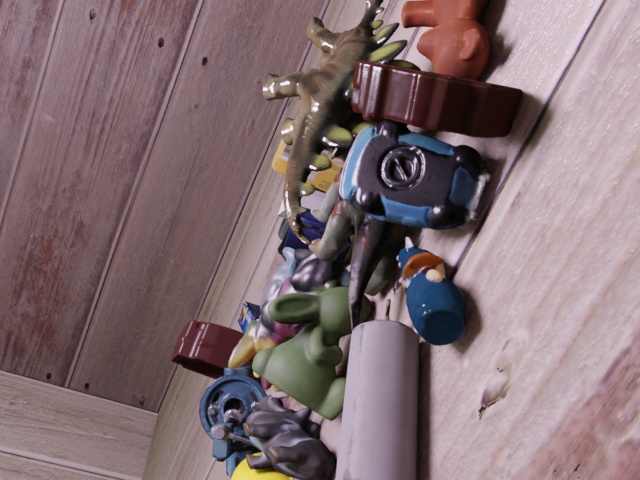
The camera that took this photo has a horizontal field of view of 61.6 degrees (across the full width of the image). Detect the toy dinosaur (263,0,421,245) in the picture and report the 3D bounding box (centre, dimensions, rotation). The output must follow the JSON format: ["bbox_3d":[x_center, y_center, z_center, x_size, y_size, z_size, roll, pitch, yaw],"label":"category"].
[{"bbox_3d":[0.022,-0.195,0.739,0.199,0.105,0.471,5,62,36],"label":"toy dinosaur"}]

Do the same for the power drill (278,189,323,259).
[{"bbox_3d":[-0.040,-0.061,1.232,0.207,0.086,0.232,-96,28,-53],"label":"power drill"}]

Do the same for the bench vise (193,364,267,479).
[{"bbox_3d":[-0.148,0.325,0.903,0.240,0.129,0.223,89,-171,-81],"label":"bench vise"}]

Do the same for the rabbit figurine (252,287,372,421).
[{"bbox_3d":[-0.006,0.133,0.745,0.170,0.159,0.121,-57,1,-13],"label":"rabbit figurine"}]

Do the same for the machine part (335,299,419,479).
[{"bbox_3d":[0.061,0.171,0.543,0.079,0.079,0.243,127,158,-48],"label":"machine part"}]

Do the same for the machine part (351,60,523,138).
[{"bbox_3d":[0.122,-0.150,0.573,0.179,0.179,0.056,-109,26,-68],"label":"machine part"}]

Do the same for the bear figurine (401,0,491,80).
[{"bbox_3d":[0.164,-0.282,0.717,0.120,0.132,0.196,87,-162,-59],"label":"bear figurine"}]

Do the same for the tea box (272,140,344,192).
[{"bbox_3d":[0.006,-0.146,1.000,0.098,0.169,0.068,-64,16,12],"label":"tea box"}]

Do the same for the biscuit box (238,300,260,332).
[{"bbox_3d":[-0.158,0.201,1.327,0.203,0.063,0.059,-169,99,-76],"label":"biscuit box"}]

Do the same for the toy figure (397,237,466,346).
[{"bbox_3d":[0.113,0.051,0.566,0.064,0.058,0.154,-56,13,21],"label":"toy figure"}]

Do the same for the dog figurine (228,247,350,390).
[{"bbox_3d":[-0.050,0.129,0.851,0.219,0.108,0.192,-60,25,-13],"label":"dog figurine"}]

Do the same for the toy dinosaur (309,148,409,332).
[{"bbox_3d":[0.072,-0.061,0.759,0.405,0.131,0.192,-103,32,-53],"label":"toy dinosaur"}]

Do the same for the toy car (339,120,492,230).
[{"bbox_3d":[0.112,-0.065,0.616,0.103,0.162,0.109,22,-95,-67],"label":"toy car"}]

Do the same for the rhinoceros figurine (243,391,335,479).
[{"bbox_3d":[-0.048,0.271,0.744,0.190,0.112,0.073,19,119,63],"label":"rhinoceros figurine"}]

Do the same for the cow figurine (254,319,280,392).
[{"bbox_3d":[-0.069,0.215,0.960,0.068,0.098,0.168,-60,34,13],"label":"cow figurine"}]

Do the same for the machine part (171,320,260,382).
[{"bbox_3d":[-0.212,0.251,1.173,0.201,0.201,0.087,-41,29,62],"label":"machine part"}]

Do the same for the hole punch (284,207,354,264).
[{"bbox_3d":[-0.002,-0.003,0.923,0.116,0.142,0.092,-87,20,-89],"label":"hole punch"}]
